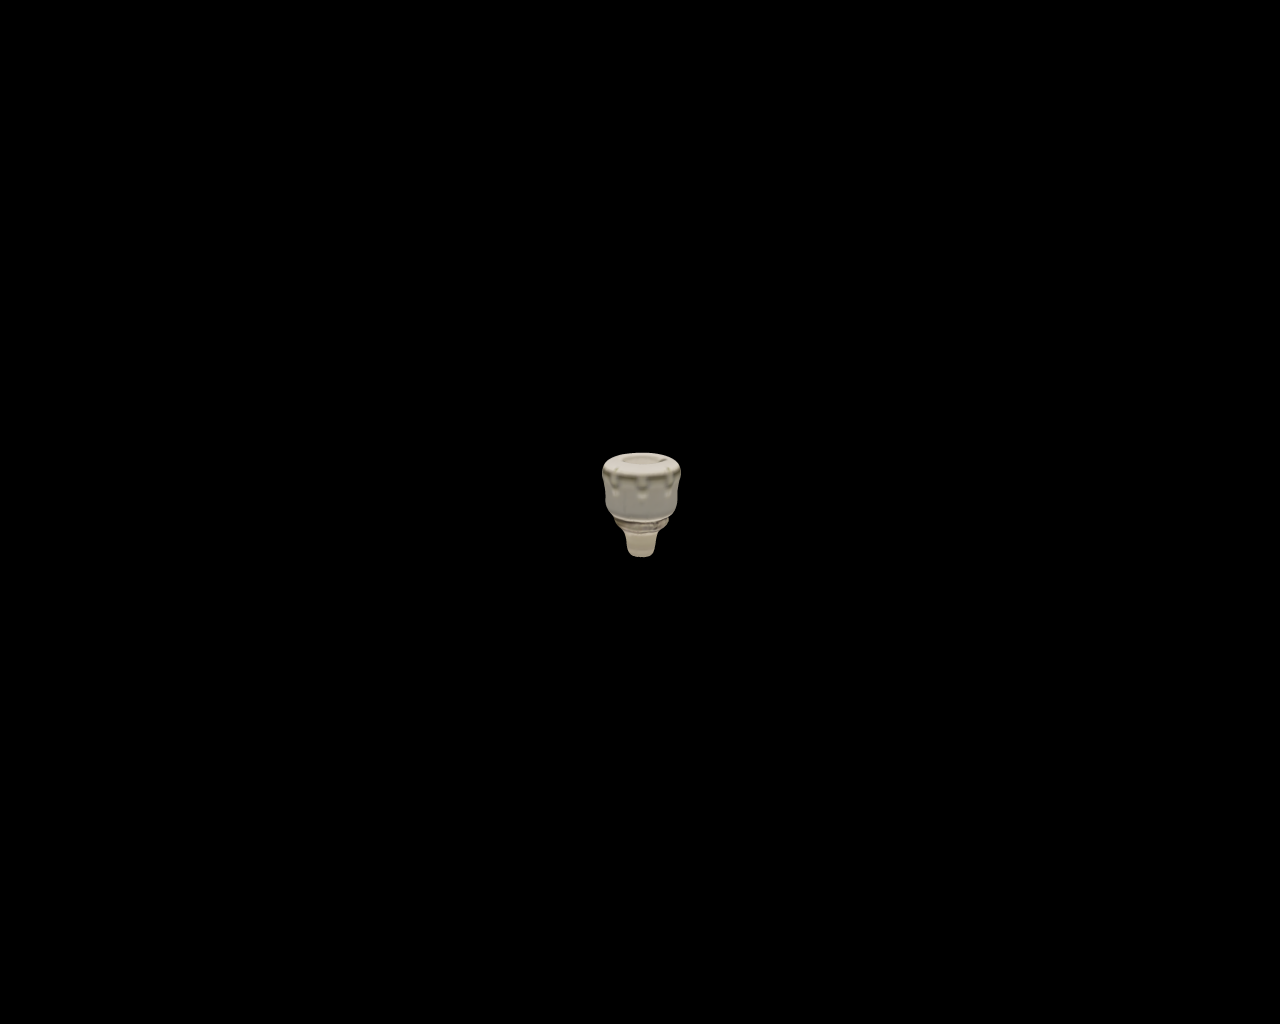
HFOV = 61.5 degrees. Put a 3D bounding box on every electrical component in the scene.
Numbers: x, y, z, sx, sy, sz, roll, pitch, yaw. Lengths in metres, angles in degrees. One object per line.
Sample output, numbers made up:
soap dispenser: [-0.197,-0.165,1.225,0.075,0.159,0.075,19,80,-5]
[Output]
electrical component: [0.001,-0.003,0.650,0.048,0.062,0.048,0,15,0]
